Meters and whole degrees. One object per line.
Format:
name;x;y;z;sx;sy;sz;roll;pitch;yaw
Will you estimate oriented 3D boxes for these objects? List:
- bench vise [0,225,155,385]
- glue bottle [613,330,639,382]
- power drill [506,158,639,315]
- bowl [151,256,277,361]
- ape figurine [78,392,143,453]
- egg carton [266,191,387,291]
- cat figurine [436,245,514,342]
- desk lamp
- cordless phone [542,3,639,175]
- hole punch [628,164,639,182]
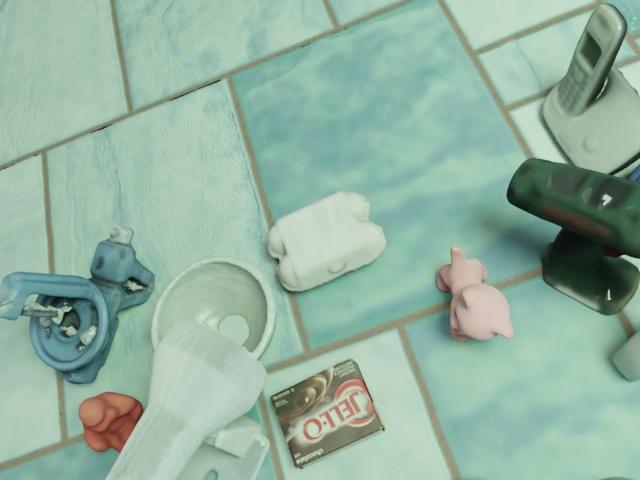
bench vise;-0.321;0.064;0.729;0.121;0.220;0.207;-1;66;15
glue bottle;0.345;0.093;0.569;0.078;0.173;0.037;-35;62;-3
power drill;0.306;0.003;0.600;0.229;0.209;0.076;31;77;25
bowl;-0.126;0.110;0.739;0.167;0.075;0.167;-6;65;12
ape figurine;-0.268;0.221;0.716;0.078;0.092;0.076;-33;62;-2
egg carton;0.007;0.003;0.757;0.150;0.069;0.107;-25;62;2
cat figurine;0.175;0.066;0.657;0.067;0.118;0.127;-17;63;7
desk lamp;-0.129;0.210;0.616;0.117;0.214;0.203;16;71;21
cordless phone;0.342;-0.174;0.685;0.094;0.185;0.147;-25;62;3
hole punch;0.417;-0.062;0.667;0.100;0.091;0.109;37;80;26
